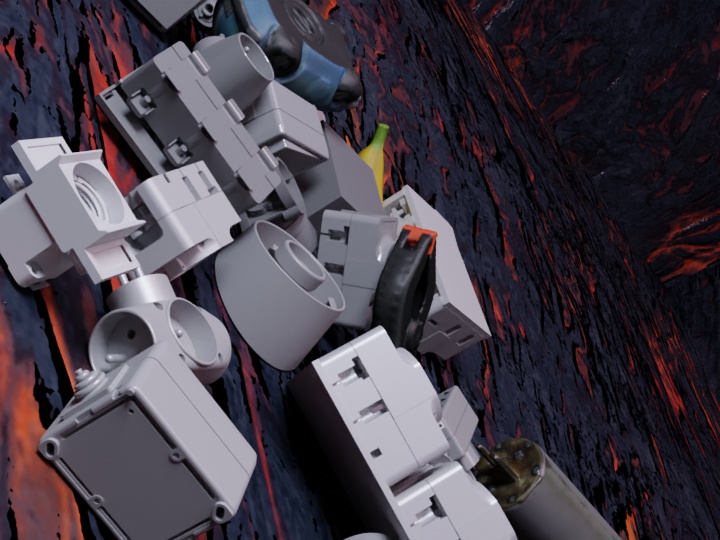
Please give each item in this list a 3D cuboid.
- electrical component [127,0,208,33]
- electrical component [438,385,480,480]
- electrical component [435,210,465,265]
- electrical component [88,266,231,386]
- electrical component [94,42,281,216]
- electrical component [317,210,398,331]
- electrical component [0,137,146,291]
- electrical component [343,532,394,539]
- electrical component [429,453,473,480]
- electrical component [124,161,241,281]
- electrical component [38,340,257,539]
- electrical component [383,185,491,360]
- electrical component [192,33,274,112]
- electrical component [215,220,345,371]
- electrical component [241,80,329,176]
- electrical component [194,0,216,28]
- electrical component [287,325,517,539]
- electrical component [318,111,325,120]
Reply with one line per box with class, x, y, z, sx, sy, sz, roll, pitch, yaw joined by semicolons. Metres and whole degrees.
electrical component;-0.146;-0.248;0.872;0.062;0.096;0.061;43;24;-38
electrical component;0.075;0.150;0.900;0.075;0.047;0.083;58;18;-3
electrical component;0.090;-0.008;1.185;0.076;0.047;0.083;43;24;-36
electrical component;-0.117;0.028;0.601;0.079;0.044;0.077;64;19;14
electrical component;-0.115;-0.090;0.745;0.121;0.063;0.078;54;35;-13
electrical component;0.000;0.000;0.858;0.050;0.056;0.089;-9;108;-70
electrical component;-0.155;-0.025;0.556;0.081;0.064;0.042;59;19;0
electrical component;0.018;0.212;0.663;0.079;0.043;0.077;41;25;-43
electrical component;0.063;0.170;0.828;0.079;0.044;0.077;17;43;-44
electrical component;-0.117;-0.027;0.677;0.055;0.050;0.089;58;18;-4
electrical component;-0.104;0.081;0.523;0.096;0.062;0.061;54;19;-14
electrical component;0.063;0.005;1.071;0.089;0.062;0.150;37;28;-48
electrical component;-0.113;-0.157;0.848;0.043;0.077;0.079;41;25;-42
electrical component;-0.060;0.015;0.777;0.099;0.064;0.099;43;13;-13
electrical component;-0.071;-0.109;0.900;0.096;0.062;0.061;22;49;-61
electrical component;-0.128;-0.247;1.007;0.044;0.044;0.065;57;23;-6
electrical component;0.030;0.135;0.707;0.186;0.060;0.105;61;-17;5
electrical component;-0.059;-0.146;1.029;0.044;0.044;0.065;63;14;13
